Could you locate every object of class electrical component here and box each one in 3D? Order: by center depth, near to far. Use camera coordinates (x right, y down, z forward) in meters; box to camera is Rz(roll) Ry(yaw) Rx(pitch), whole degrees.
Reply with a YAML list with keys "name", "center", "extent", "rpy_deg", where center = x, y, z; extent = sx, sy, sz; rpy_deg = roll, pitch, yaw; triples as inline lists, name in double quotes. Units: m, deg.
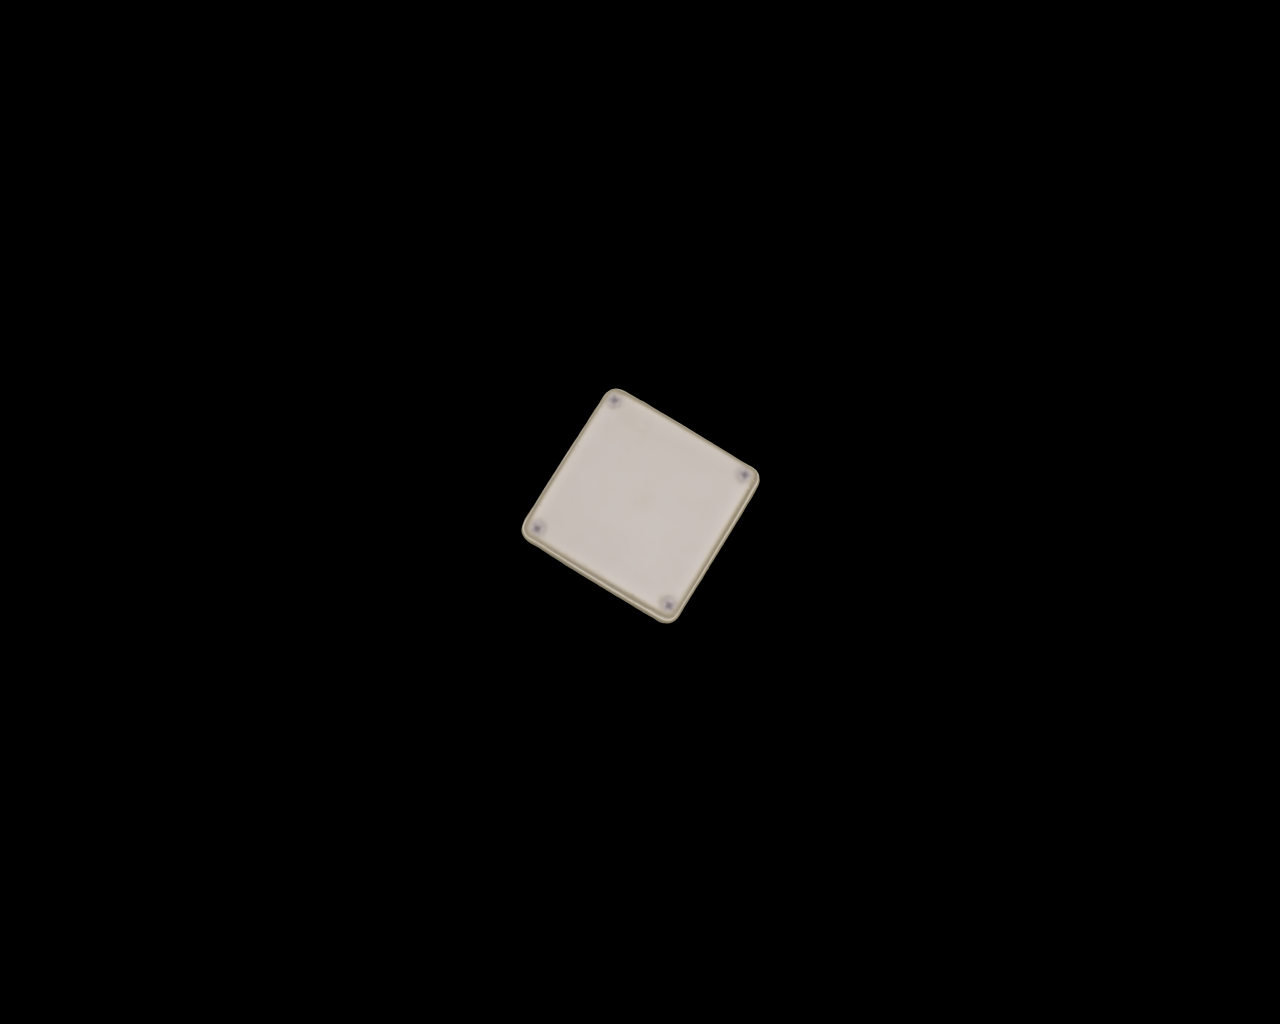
- name: "electrical component"
  center: [0.001, -0.003, 0.650]
  extent: [0.109, 0.109, 0.056]
  rpy_deg: [31, -7, 5]
